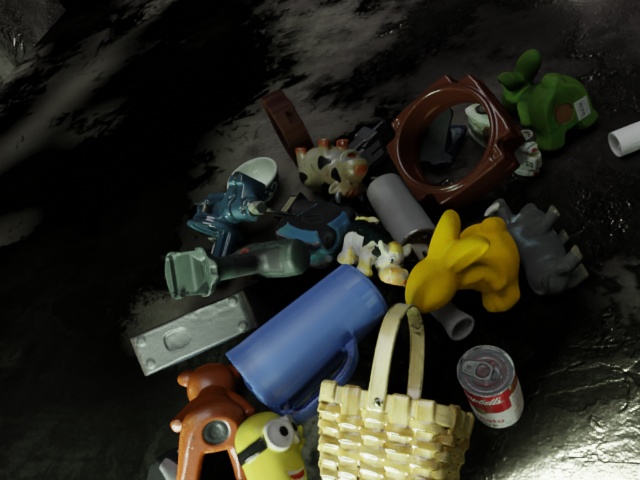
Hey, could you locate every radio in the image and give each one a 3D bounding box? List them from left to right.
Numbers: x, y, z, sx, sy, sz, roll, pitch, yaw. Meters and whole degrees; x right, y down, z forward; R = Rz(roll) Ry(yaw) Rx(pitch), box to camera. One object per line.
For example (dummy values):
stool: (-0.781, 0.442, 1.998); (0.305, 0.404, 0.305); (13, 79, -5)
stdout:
radio: (-0.198, 0.149, 0.923); (0.230, 0.131, 0.073); (-25, 87, 7)

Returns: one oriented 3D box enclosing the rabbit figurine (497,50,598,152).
rabbit figurine: (0.384, -0.253, 0.980); (0.121, 0.159, 0.170); (-43, 28, 2)

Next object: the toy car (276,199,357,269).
toy car: (-0.002, -0.003, 0.976); (0.109, 0.102, 0.161); (16, 33, 28)

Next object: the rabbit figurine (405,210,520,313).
rabbit figurine: (0.200, 0.044, 0.764); (0.173, 0.162, 0.122); (-22, 47, -20)

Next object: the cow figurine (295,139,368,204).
cow figurine: (0.025, -0.134, 1.062); (0.085, 0.127, 0.195); (-7, 4, -31)

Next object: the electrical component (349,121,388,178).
electrical component: (0.107, -0.195, 1.118); (0.119, 0.074, 0.048); (-40, 43, -13)

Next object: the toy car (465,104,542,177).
toy car: (0.333, -0.186, 0.982); (0.056, 0.073, 0.202); (-28, 43, -1)

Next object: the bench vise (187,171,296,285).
bench vise: (-0.188, -0.009, 1.073); (0.224, 0.128, 0.240); (6, 76, 39)

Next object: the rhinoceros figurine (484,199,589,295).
rhinoceros figurine: (0.323, 0.006, 0.821); (0.112, 0.073, 0.190); (-32, 44, 15)

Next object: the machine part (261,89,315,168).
machine part: (-0.066, -0.246, 1.192); (0.056, 0.179, 0.179); (-29, 43, -1)

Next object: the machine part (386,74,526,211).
machine part: (0.230, -0.168, 0.937); (0.201, 0.087, 0.201); (-40, 61, 29)

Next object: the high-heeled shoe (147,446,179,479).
high-heeled shoe: (-0.155, 0.389, 0.752); (0.249, 0.086, 0.145); (24, 33, 23)

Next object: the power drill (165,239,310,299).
power drill: (-0.146, 0.046, 0.881); (0.232, 0.207, 0.086); (-8, 84, 39)

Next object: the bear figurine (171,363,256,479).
bear figurine: (-0.165, 0.270, 0.822); (0.120, 0.131, 0.196); (-4, 5, -14)

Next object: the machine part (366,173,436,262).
machine part: (0.146, -0.043, 0.953); (0.079, 0.079, 0.243); (-27, 42, 4)

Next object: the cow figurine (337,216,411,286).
cow figurine: (0.098, 0.016, 0.879); (0.167, 0.068, 0.098); (25, 102, 60)

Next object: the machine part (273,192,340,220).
machine part: (-0.027, -0.064, 1.098); (0.139, 0.039, 0.084); (4, 45, 34)

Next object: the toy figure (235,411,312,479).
toy figure: (-0.055, 0.314, 0.695); (0.089, 0.082, 0.180); (-16, 77, 2)

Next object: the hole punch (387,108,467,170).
hole punch: (0.218, -0.196, 1.060); (0.142, 0.092, 0.115); (16, 90, 35)
